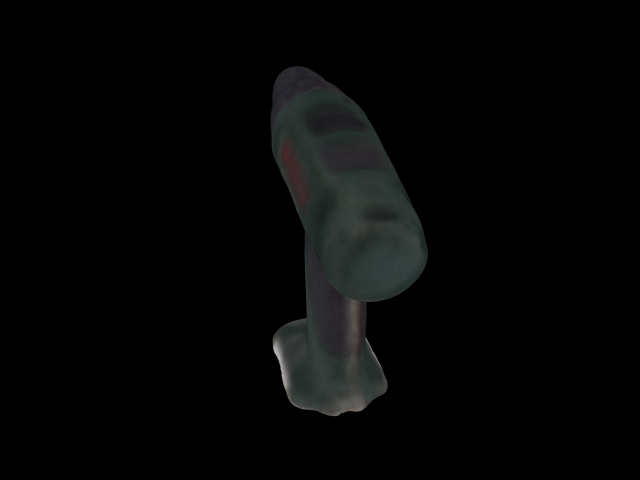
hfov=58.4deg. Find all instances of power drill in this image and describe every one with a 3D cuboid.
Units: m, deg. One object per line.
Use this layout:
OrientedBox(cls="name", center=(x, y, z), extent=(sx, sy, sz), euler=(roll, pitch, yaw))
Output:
OrientedBox(cls="power drill", center=(0.004, 0.001, 0.400), extent=(0.076, 0.208, 0.229), euler=(-7, 27, -13))
